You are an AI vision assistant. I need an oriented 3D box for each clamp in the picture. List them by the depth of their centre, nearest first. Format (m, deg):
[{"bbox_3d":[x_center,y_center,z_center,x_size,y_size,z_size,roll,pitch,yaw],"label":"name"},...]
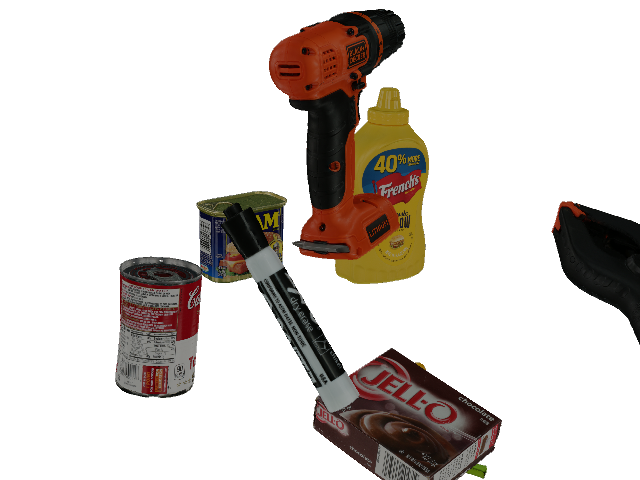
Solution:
[{"bbox_3d":[0.232,0.029,0.729,0.120,0.039,0.172,-7,43,-29],"label":"clamp"}]

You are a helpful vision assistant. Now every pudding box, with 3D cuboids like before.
[{"bbox_3d":[0.065,0.138,0.805,0.114,0.039,0.089,33,43,31],"label":"pudding box"}]

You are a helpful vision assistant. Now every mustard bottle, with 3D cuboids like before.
[{"bbox_3d":[0.064,-0.056,1.067,0.096,0.192,0.058,-7,18,-31],"label":"mustard bottle"}]

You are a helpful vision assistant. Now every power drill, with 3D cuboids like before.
[{"bbox_3d":[0.024,-0.090,0.872,0.057,0.188,0.184,4,21,30],"label":"power drill"}]

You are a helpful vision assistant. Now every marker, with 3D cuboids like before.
[{"bbox_3d":[-0.017,0.034,0.563,0.020,0.121,0.020,-30,1,1],"label":"marker"}]

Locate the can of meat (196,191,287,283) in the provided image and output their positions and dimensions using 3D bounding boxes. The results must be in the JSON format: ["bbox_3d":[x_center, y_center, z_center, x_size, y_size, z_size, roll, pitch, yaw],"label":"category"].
[{"bbox_3d":[-0.089,-0.004,1.209,0.101,0.084,0.058,-12,23,-37],"label":"can of meat"}]

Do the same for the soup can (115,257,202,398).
[{"bbox_3d":[-0.135,0.072,0.886,0.068,0.102,0.068,5,15,-2],"label":"soup can"}]

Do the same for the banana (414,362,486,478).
[{"bbox_3d":[0.102,0.183,1.088,0.069,0.037,0.198,10,24,-19],"label":"banana"}]
